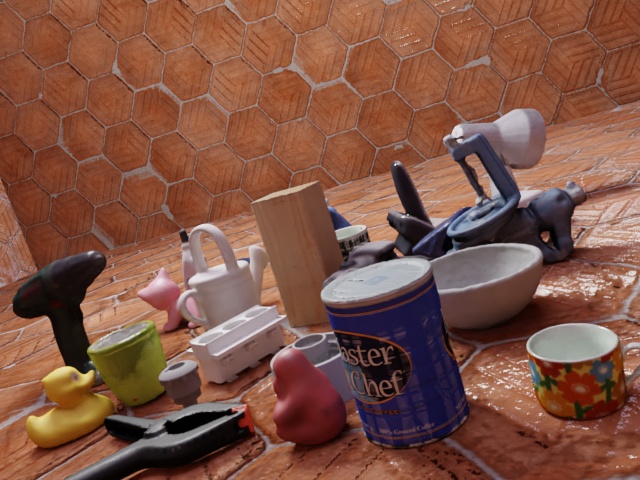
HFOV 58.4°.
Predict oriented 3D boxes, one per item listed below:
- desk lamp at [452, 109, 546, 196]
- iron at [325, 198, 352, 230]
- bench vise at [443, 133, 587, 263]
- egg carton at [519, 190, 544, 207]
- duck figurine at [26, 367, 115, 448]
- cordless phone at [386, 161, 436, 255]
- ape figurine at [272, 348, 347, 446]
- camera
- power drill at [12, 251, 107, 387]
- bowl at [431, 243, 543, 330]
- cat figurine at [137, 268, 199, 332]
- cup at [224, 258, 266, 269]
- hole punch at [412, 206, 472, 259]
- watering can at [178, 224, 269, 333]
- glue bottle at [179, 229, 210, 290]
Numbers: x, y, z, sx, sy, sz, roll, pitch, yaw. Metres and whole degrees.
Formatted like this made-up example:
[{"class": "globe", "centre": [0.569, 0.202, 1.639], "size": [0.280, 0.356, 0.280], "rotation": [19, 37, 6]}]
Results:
[{"class": "desk lamp", "centre": [0.358, -0.145, 1.158], "size": [0.203, 0.214, 0.117], "rotation": [-19, 10, -9]}, {"class": "iron", "centre": [0.010, 0.004, 1.129], "size": [0.118, 0.141, 0.258], "rotation": [-14, 10, 14]}, {"class": "bench vise", "centre": [0.272, -0.066, 0.854], "size": [0.207, 0.220, 0.121], "rotation": [-18, 10, -8]}, {"class": "egg carton", "centre": [0.345, -0.042, 1.035], "size": [0.151, 0.069, 0.107], "rotation": [-22, 12, -28]}, {"class": "duck figurine", "centre": [-0.329, 0.209, 0.740], "size": [0.105, 0.086, 0.077], "rotation": [-23, 12, -29]}, {"class": "cordless phone", "centre": [0.176, -0.072, 1.143], "size": [0.094, 0.185, 0.147], "rotation": [-18, 10, -6]}, {"class": "ape figurine", "centre": [-0.018, 0.146, 0.551], "size": [0.076, 0.092, 0.078], "rotation": [-6, 15, 46]}, {"class": "camera", "centre": [0.095, 0.056, 0.827], "size": [0.136, 0.101, 0.143], "rotation": [-7, 14, 45]}, {"class": "power drill", "centre": [-0.396, 0.129, 0.928], "size": [0.229, 0.208, 0.076], "rotation": [-11, 12, 29]}, {"class": "bowl", "centre": [0.192, 0.064, 0.699], "size": [0.167, 0.075, 0.167], "rotation": [-16, 10, 3]}, {"class": "cat figurine", "centre": [-0.280, 0.110, 1.100], "size": [0.127, 0.118, 0.067], "rotation": [-12, 11, 23]}, {"class": "cup", "centre": [-0.143, 0.086, 1.072], "size": [0.118, 0.095, 0.091], "rotation": [-23, 12, -32]}, {"class": "hole punch", "centre": [0.211, -0.001, 0.971], "size": [0.100, 0.091, 0.109], "rotation": [-9, 13, 39]}, {"class": "watering can", "centre": [-0.153, 0.065, 0.920], "size": [0.100, 0.194, 0.173], "rotation": [-12, 11, 25]}, {"class": "glue bottle", "centre": [-0.252, 0.060, 1.164], "size": [0.078, 0.173, 0.037], "rotation": [-9, 13, 36]}]
